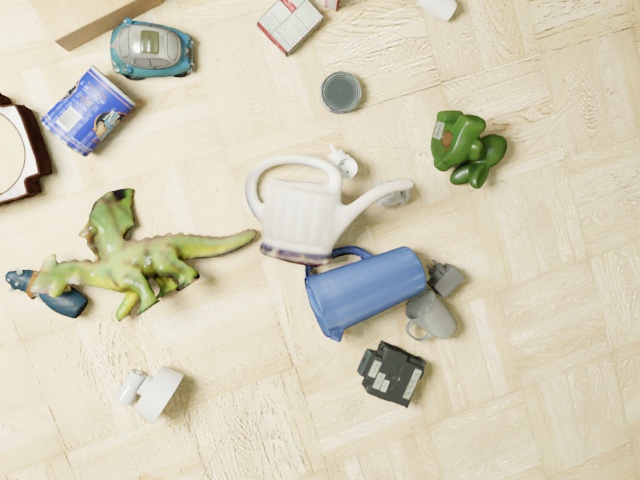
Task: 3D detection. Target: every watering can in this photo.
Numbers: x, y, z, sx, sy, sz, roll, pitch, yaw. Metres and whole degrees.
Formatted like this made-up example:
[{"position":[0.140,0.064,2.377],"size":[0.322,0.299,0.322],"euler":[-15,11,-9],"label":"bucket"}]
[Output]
[{"position":[0.003,-0.052,1.031],"size":[0.348,0.222,0.105],"euler":[11,10,16],"label":"watering can"}]

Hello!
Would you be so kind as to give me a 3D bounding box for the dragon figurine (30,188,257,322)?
[{"position":[-0.353,0.006,1.015],"size":[0.414,0.242,0.121],"euler":[-34,4,-20],"label":"dragon figurine"}]
